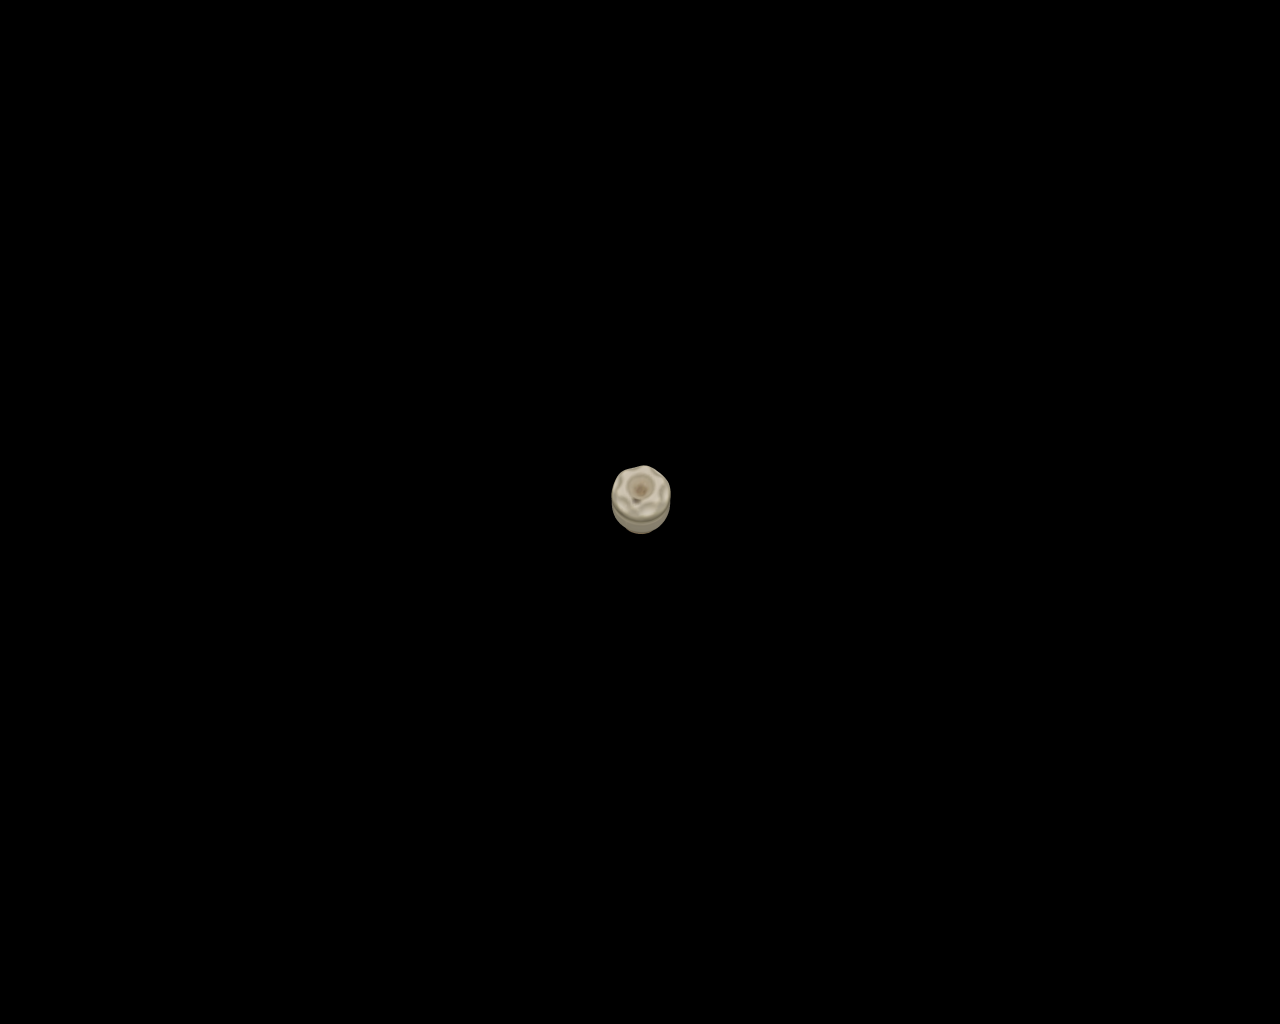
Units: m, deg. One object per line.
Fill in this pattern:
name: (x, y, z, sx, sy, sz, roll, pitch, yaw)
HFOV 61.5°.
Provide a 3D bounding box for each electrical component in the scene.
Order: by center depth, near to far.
electrical component: (0.001, -0.003, 0.650, 0.035, 0.035, 0.061, 0, -25, 0)
